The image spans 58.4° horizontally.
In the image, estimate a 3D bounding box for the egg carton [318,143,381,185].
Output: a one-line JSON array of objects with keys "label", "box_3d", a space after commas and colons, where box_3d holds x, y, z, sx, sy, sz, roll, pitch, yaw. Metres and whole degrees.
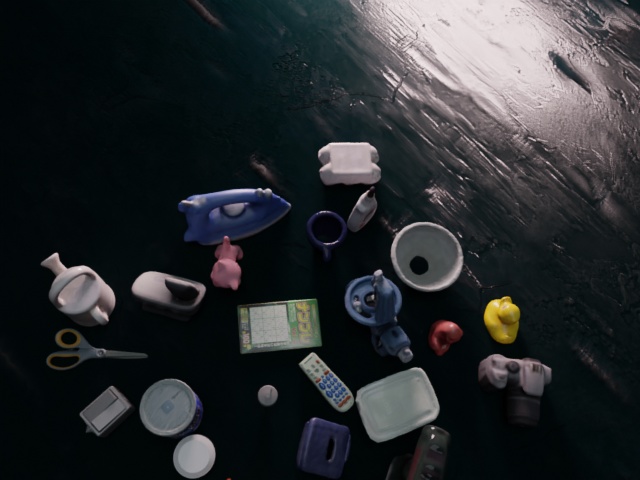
[{"label": "egg carton", "box_3d": [0.071, -0.182, 1.391, 0.150, 0.069, 0.107, -2, 70, -7]}]

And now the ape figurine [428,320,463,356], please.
[{"label": "ape figurine", "box_3d": [0.279, 0.208, 1.255, 0.078, 0.092, 0.076, -6, 70, -8]}]

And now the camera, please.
[{"label": "camera", "box_3d": [0.421, 0.323, 1.222, 0.143, 0.101, 0.137, 10, 69, -2]}]

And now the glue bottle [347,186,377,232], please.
[{"label": "glue bottle", "box_3d": [0.103, -0.078, 1.300, 0.037, 0.173, 0.078, 39, 70, 9]}]

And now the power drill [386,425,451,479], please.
[{"label": "power drill", "box_3d": [0.179, 0.470, 1.082, 0.075, 0.208, 0.230, 22, 69, 3]}]

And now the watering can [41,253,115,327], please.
[{"label": "watering can", "box_3d": [-0.493, 0.102, 1.155, 0.173, 0.194, 0.101, 24, 69, 3]}]

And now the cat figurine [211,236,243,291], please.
[{"label": "cat figurine", "box_3d": [-0.203, 0.055, 1.245, 0.067, 0.118, 0.128, 0, 69, -6]}]

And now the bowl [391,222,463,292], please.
[{"label": "bowl", "box_3d": [0.239, 0.048, 1.320, 0.167, 0.075, 0.167, 2, 69, -5]}]

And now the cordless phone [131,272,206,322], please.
[{"label": "cordless phone", "box_3d": [-0.317, 0.096, 1.181, 0.147, 0.185, 0.094, 11, 69, -2]}]

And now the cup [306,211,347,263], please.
[{"label": "cup", "box_3d": [0.012, 0.005, 1.300, 0.092, 0.095, 0.118, 0, 69, -6]}]

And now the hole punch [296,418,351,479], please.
[{"label": "hole punch", "box_3d": [0.011, 0.416, 1.147, 0.101, 0.091, 0.109, 13, 69, -1]}]

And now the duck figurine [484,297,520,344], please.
[{"label": "duck figurine", "box_3d": [0.419, 0.177, 1.285, 0.077, 0.086, 0.104, -2, 70, -7]}]

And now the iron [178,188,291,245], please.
[{"label": "iron", "box_3d": [-0.188, -0.078, 1.284, 0.258, 0.141, 0.118, -13, 71, -11]}]

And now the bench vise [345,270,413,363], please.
[{"label": "bench vise", "box_3d": [0.142, 0.146, 1.194, 0.207, 0.220, 0.122, 41, 71, 10]}]
